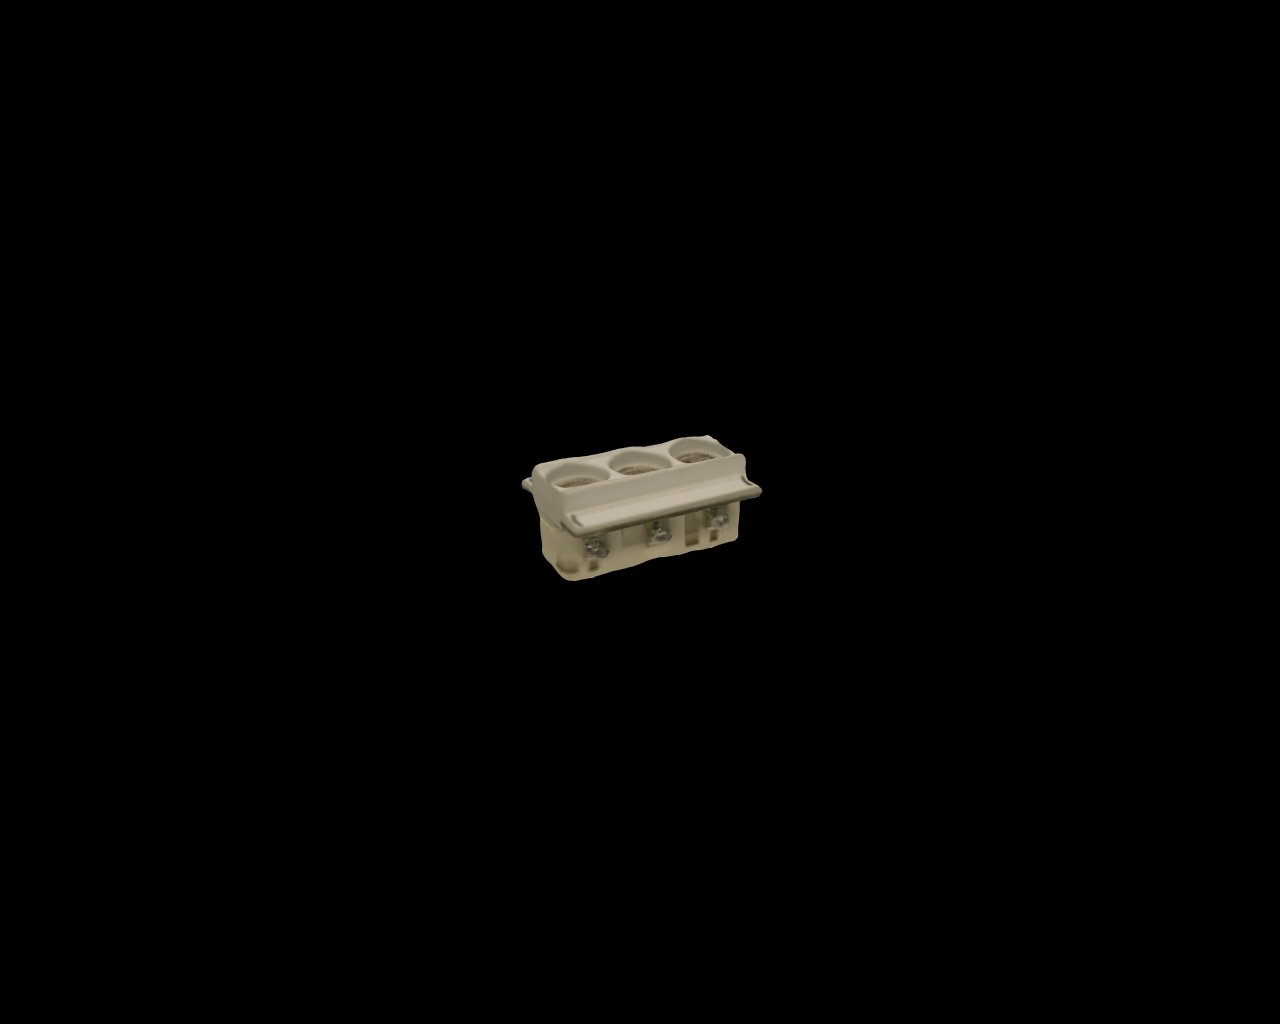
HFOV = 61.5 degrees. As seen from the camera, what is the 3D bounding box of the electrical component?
[{"bbox_3d":[0.001,-0.003,0.650,0.121,0.063,0.079,-12,28,-25],"label":"electrical component"}]
